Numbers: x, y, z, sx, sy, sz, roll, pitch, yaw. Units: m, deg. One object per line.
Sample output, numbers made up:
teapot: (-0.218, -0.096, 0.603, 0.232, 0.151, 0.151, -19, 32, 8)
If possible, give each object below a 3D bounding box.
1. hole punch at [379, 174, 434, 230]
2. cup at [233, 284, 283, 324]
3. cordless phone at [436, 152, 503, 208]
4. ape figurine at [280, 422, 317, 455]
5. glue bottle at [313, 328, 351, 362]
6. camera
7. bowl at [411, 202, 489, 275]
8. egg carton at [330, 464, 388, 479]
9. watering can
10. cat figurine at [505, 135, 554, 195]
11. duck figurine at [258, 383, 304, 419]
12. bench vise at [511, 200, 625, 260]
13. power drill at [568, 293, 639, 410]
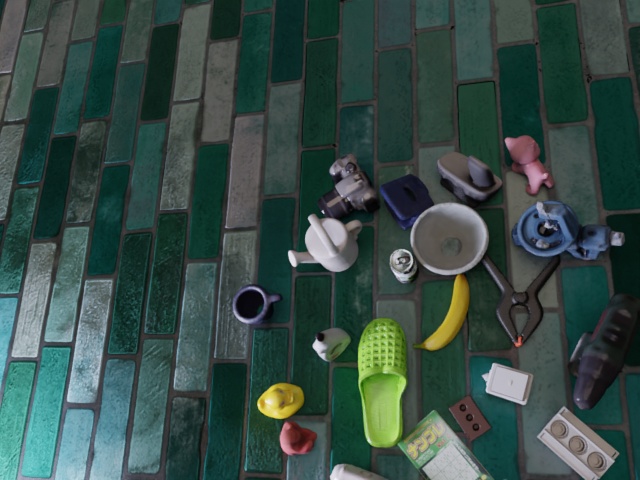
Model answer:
hole punch: (0.202, -0.098, 1.326, 0.101, 0.091, 0.108, -34, 67, 4)
cup: (-0.133, 0.153, 1.341, 0.117, 0.095, 0.091, -17, 69, 10)
cordless phone: (0.325, -0.160, 1.259, 0.147, 0.185, 0.094, 36, 86, 23)
ape figurine: (-0.057, 0.428, 1.233, 0.076, 0.092, 0.077, -33, 67, 4)
glue bottle: (0.017, 0.220, 1.233, 0.037, 0.173, 0.078, 40, 87, 23)
camera: (0.054, -0.118, 1.370, 0.137, 0.101, 0.143, -31, 67, 5)
bowl: (0.289, 0.005, 1.277, 0.167, 0.075, 0.167, -5, 72, 15)
egg carton: (0.086, 0.528, 1.172, 0.150, 0.069, 0.107, 12, 77, 19)
watering can: (0.013, 0.006, 1.291, 0.100, 0.194, 0.173, 37, 86, 23)
cat figurine: (0.463, -0.176, 1.261, 0.067, 0.118, 0.127, -31, 67, 5)
duck figurine: (-0.095, 0.356, 1.270, 0.104, 0.086, 0.077, -16, 69, 11)
bench vise: (0.497, -0.035, 1.150, 0.207, 0.220, 0.121, -9, 71, 14)
power drill: (0.524, 0.215, 1.069, 0.075, 0.209, 0.230, 25, 81, 22)
